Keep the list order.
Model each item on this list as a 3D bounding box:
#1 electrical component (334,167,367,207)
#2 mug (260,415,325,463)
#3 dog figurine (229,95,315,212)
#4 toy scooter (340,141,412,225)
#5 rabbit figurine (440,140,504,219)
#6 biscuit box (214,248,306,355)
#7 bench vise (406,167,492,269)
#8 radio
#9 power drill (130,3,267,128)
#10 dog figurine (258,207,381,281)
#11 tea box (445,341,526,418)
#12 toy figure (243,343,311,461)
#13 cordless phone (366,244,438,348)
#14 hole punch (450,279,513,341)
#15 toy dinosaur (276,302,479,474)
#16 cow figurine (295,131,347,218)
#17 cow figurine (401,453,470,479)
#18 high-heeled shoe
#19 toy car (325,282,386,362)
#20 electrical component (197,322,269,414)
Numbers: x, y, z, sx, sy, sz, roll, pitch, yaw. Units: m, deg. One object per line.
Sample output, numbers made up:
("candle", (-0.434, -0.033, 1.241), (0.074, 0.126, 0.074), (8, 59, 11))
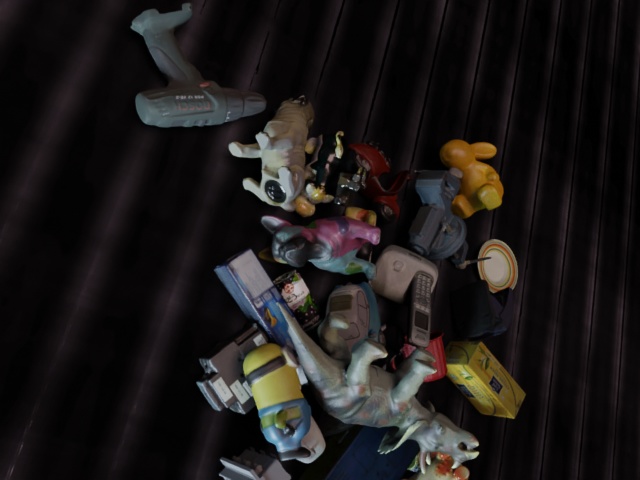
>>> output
("electrical component", (0.058, -0.100, 1.009), (0.045, 0.102, 0.078), (11, 93, 12))
("mug", (-0.033, 0.330, 0.911), (0.081, 0.110, 0.107), (-44, 116, -13))
("dog figurine", (-0.052, -0.164, 1.002), (0.190, 0.121, 0.172), (-44, 127, -43))
("toy scooter", (0.126, -0.133, 1.109), (0.135, 0.075, 0.183), (-41, 104, -29))
("rabbit figurine", (0.342, -0.159, 1.212), (0.173, 0.122, 0.162), (50, 56, -12))
("biscuit box", (-0.099, 0.114, 0.938), (0.059, 0.063, 0.202), (-36, 99, -31))
("bench vise", (0.268, -0.031, 1.153), (0.240, 0.129, 0.223), (48, 49, -37))
("radio", (0.077, 0.406, 0.978), (0.229, 0.073, 0.131), (-45, 104, -27))
("power drill", (-0.224, -0.299, 0.944), (0.232, 0.086, 0.207), (-22, 99, -29))
("dog figurine", (-0.002, -0.003, 0.994), (0.219, 0.192, 0.108), (7, 113, -4))
("tea box", (0.341, 0.293, 1.136), (0.169, 0.098, 0.068), (46, 61, -13))
("toy figure", (-0.064, 0.248, 0.836), (0.089, 0.082, 0.180), (2, 65, -35))
("cordless phone", (0.157, 0.113, 1.043), (0.146, 0.089, 0.184), (25, 52, -24))
("hole punch", (0.354, 0.156, 1.156), (0.092, 0.142, 0.116), (12, 63, -32))
("toy dinosaur", (0.071, 0.245, 0.884), (0.405, 0.131, 0.192), (25, 96, -13))
("cow figurine", (0.005, -0.125, 1.024), (0.068, 0.098, 0.167), (25, 69, -31))
("cow figurine", (0.184, 0.470, 0.977), (0.195, 0.086, 0.127), (-38, 141, -11))
("high-heeled shoe", (0.068, 0.256, 1.023), (0.249, 0.145, 0.086), (-42, 100, 0))
("toy car", (0.055, 0.139, 0.971), (0.102, 0.109, 0.162), (55, 32, -54))
("electrical component", (-0.135, 0.219, 0.900), (0.134, 0.058, 0.115), (-34, 96, -30))
